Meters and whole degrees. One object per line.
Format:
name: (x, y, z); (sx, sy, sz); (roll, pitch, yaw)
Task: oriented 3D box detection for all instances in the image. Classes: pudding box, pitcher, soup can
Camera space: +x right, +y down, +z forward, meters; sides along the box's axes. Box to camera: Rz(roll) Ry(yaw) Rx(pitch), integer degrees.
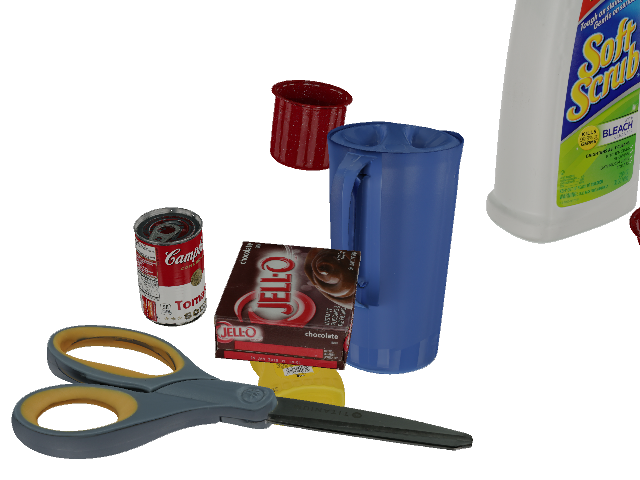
pudding box: (-0.021, 0.043, 0.749); (0.090, 0.039, 0.113); (6, 26, 4)
pitcher: (0.064, 0.009, 1.066); (0.149, 0.243, 0.145); (-4, 19, -15)
soup can: (-0.151, 0.027, 1.078); (0.068, 0.102, 0.068); (0, 32, 0)

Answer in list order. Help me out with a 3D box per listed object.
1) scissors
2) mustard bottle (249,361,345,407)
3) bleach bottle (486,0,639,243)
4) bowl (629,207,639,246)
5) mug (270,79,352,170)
scissors: (-0.045, 0.079, 0.460); (0.202, 0.016, 0.096); (15, 31, 24)
mustard bottle: (-0.035, 0.138, 1.257); (0.096, 0.058, 0.192); (-8, 30, -7)
bleach bottle: (0.157, -0.129, 0.666); (0.102, 0.251, 0.068); (-18, 32, -24)
bowl: (0.412, 0.010, 1.146); (0.162, 0.055, 0.162); (-1, 26, 0)
mug: (-0.010, -0.136, 1.240); (0.093, 0.081, 0.117); (17, 27, 18)
